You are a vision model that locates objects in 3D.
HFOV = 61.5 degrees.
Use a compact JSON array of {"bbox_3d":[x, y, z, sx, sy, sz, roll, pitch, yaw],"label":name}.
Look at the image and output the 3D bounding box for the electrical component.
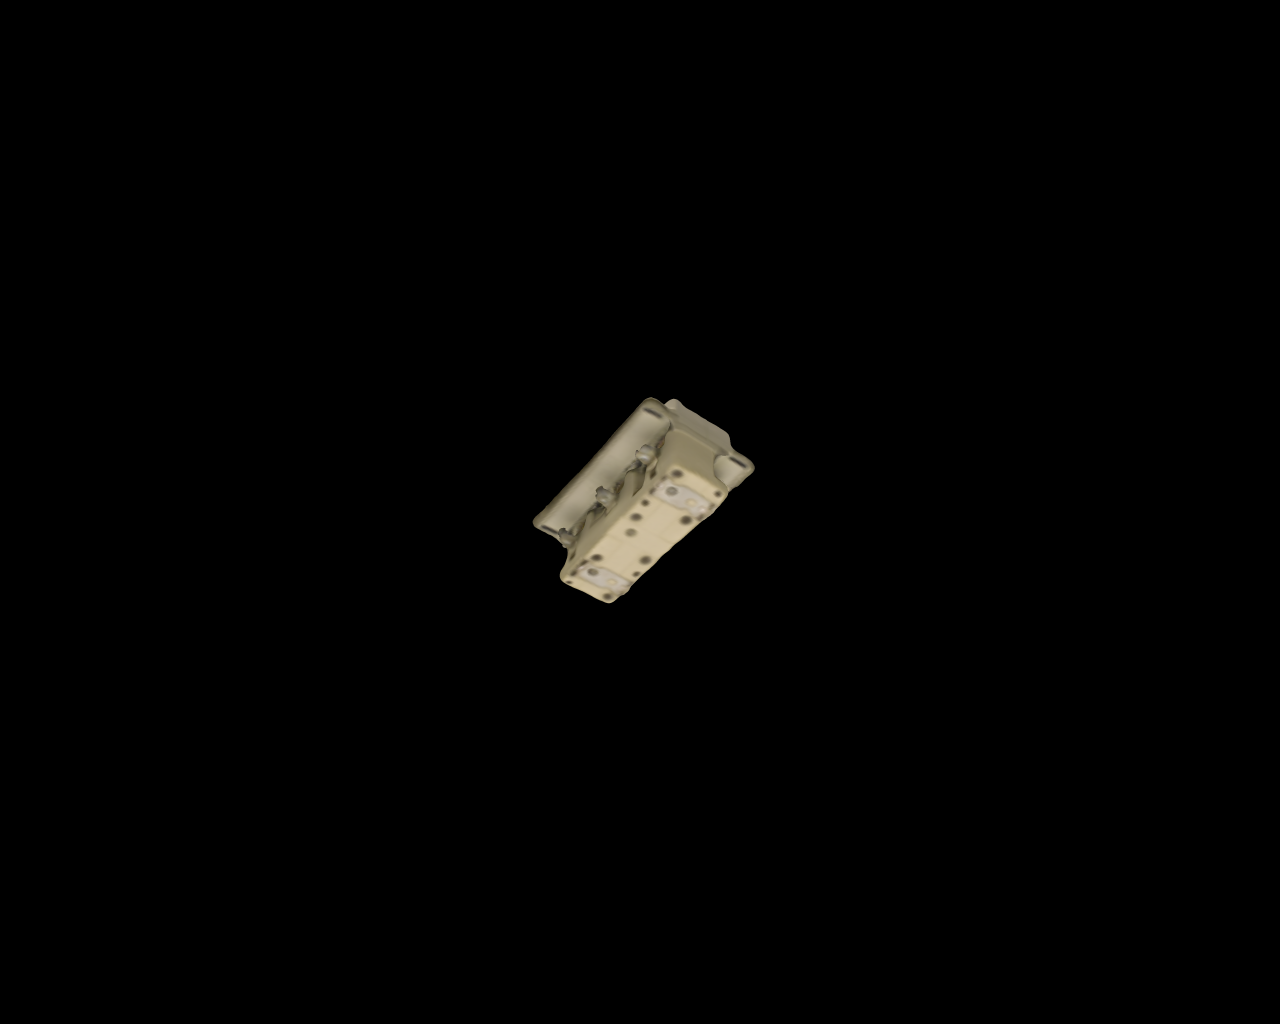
[{"bbox_3d":[0.001,-0.003,0.650,0.078,0.063,0.121,29,-54,-24],"label":"electrical component"}]
